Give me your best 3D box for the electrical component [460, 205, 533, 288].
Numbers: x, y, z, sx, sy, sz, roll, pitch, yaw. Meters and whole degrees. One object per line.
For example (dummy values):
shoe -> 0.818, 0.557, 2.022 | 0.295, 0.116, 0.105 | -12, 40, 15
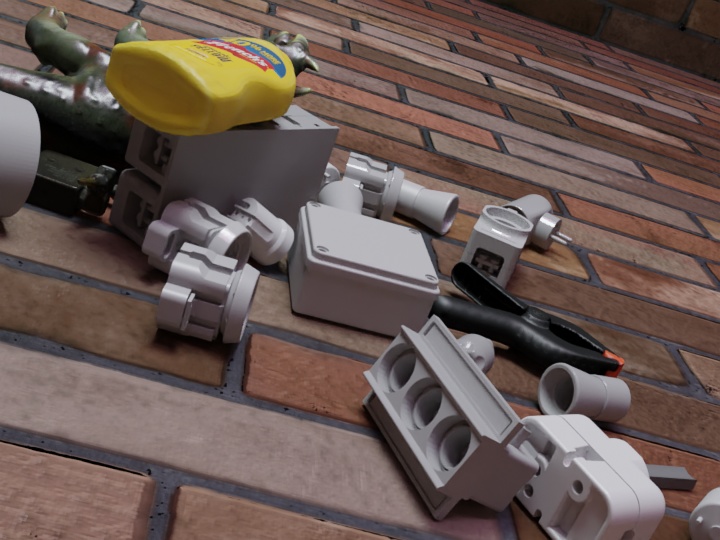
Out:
electrical component -> 0.134, -0.026, 1.047 | 0.050, 0.055, 0.089 | 24, 23, 8

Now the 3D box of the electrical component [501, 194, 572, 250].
electrical component -> 0.191, -0.047, 1.157 | 0.079, 0.043, 0.077 | 29, 24, 20

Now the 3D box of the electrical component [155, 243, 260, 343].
electrical component -> -0.104, 0.018, 0.748 | 0.057, 0.058, 0.078 | 16, 22, -2

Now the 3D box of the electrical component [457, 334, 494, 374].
electrical component -> 0.088, 0.066, 0.830 | 0.035, 0.035, 0.061 | 28, 21, 18

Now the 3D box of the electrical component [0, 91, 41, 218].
electrical component -> -0.279, -0.085, 0.790 | 0.064, 0.099, 0.099 | 8, 25, -41

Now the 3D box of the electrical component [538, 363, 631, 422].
electrical component -> 0.175, 0.097, 0.824 | 0.065, 0.044, 0.044 | 11, 24, -32

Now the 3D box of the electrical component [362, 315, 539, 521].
electrical component -> 0.059, 0.096, 0.694 | 0.063, 0.078, 0.121 | 31, 13, -35

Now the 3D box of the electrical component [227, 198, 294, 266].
electrical component -> -0.083, -0.032, 0.879 | 0.046, 0.040, 0.040 | 43, 4, -40

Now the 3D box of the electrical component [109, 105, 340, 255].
electrical component -> -0.113, -0.082, 0.903 | 0.060, 0.105, 0.186 | 34, 26, 30

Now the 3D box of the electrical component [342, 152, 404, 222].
electrical component -> 0.010, -0.080, 1.065 | 0.057, 0.058, 0.078 | 17, 23, -2

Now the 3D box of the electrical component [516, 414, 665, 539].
electrical component -> 0.144, 0.137, 0.685 | 0.059, 0.053, 0.095 | 4, 30, -36

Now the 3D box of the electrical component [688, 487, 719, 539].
electrical component -> 0.252, 0.166, 0.730 | 0.040, 0.040, 0.078 | 31, 25, 25

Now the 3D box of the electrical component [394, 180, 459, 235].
electrical component -> 0.064, -0.067, 1.104 | 0.065, 0.044, 0.044 | 23, 22, 19

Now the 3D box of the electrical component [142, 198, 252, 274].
electrical component -> -0.119, -0.018, 0.816 | 0.057, 0.058, 0.078 | 26, 17, 15

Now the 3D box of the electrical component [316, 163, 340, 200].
electrical component -> -0.054, -0.099, 1.076 | 0.040, 0.040, 0.078 | -3, 32, -44

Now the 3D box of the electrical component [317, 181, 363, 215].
electrical component -> -0.016, -0.049, 0.995 | 0.044, 0.044, 0.065 | 14, 28, -15

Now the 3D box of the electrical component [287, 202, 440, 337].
electrical component -> 0.000, 0.000, 0.876 | 0.109, 0.056, 0.108 | 15, 23, -13
